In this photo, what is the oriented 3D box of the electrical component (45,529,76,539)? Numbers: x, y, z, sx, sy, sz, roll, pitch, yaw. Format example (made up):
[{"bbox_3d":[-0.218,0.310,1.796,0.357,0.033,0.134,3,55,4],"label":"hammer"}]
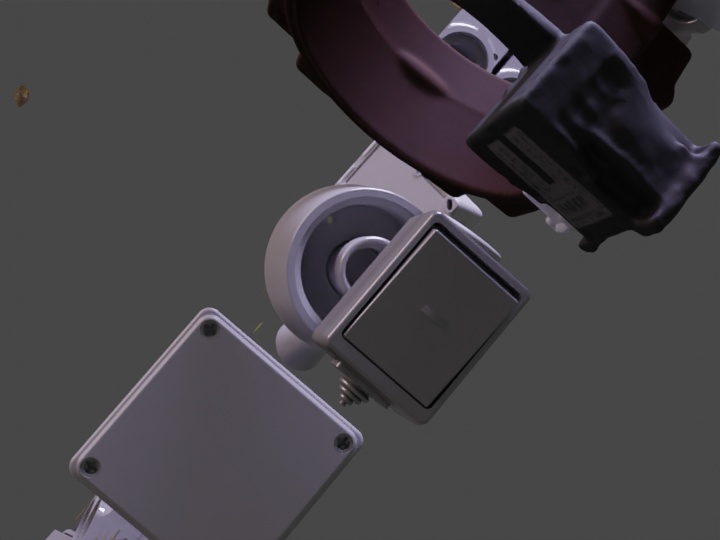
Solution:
[{"bbox_3d":[-0.231,0.245,0.801,0.096,0.061,0.062,-41,22,-29],"label":"electrical component"}]

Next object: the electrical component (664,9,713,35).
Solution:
[{"bbox_3d":[0.187,-0.160,0.595,0.043,0.043,0.062,-42,8,48],"label":"electrical component"}]

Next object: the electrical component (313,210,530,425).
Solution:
[{"bbox_3d":[0.024,0.027,0.501,0.096,0.062,0.061,-49,6,-7],"label":"electrical component"}]

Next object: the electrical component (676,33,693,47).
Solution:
[{"bbox_3d":[0.154,-0.144,0.626,0.044,0.065,0.044,-48,6,6],"label":"electrical component"}]

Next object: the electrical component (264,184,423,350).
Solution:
[{"bbox_3d":[0.000,0.000,0.656,0.108,0.108,0.060,-50,12,-9],"label":"electrical component"}]

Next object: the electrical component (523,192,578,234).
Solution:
[{"bbox_3d":[0.091,-0.051,0.503,0.048,0.062,0.048,-48,6,6],"label":"electrical component"}]

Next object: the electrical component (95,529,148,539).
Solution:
[{"bbox_3d":[-0.136,0.190,0.625,0.078,0.063,0.121,-52,6,-23],"label":"electrical component"}]

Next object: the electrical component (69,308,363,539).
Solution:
[{"bbox_3d":[-0.074,0.094,0.563,0.108,0.109,0.056,-50,3,-8],"label":"electrical component"}]

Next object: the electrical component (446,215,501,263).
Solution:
[{"bbox_3d":[0.043,0.006,0.605,0.065,0.044,0.044,-54,6,0],"label":"electrical component"}]

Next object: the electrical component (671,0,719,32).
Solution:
[{"bbox_3d":[0.198,-0.180,0.538,0.121,0.079,0.063,-52,-15,-28],"label":"electrical component"}]

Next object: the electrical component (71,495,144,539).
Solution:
[{"bbox_3d":[-0.145,0.150,0.757,0.186,0.060,0.105,-65,11,-19],"label":"electrical component"}]

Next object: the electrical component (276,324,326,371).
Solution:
[{"bbox_3d":[-0.036,0.053,0.883,0.065,0.044,0.044,-34,15,52],"label":"electrical component"}]

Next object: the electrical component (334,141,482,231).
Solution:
[{"bbox_3d":[0.039,-0.042,0.759,0.061,0.096,0.061,-47,-22,13],"label":"electrical component"}]

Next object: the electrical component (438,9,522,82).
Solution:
[{"bbox_3d":[0.129,-0.187,0.897,0.186,0.105,0.060,-49,6,-5],"label":"electrical component"}]
